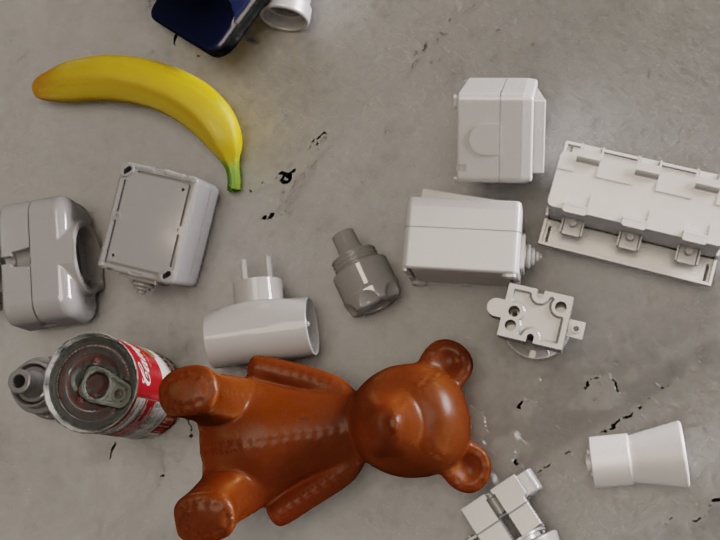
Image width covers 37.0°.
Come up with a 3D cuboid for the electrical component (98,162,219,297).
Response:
[{"bbox_3d":[-0.151,-0.026,0.813,0.062,0.061,0.096,13,89,12],"label":"electrical component"}]

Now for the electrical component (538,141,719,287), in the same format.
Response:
[{"bbox_3d":[0.193,-0.043,0.748,0.121,0.063,0.078,15,82,13],"label":"electrical component"}]

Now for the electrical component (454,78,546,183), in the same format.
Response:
[{"bbox_3d":[0.102,-0.102,0.766,0.061,0.096,0.061,2,108,11],"label":"electrical component"}]

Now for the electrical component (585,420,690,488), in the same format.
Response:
[{"bbox_3d":[0.186,0.127,0.727,0.065,0.044,0.044,-8,77,13],"label":"electrical component"}]

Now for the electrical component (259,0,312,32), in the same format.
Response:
[{"bbox_3d":[-0.056,-0.217,0.843,0.040,0.040,0.046,7,75,12],"label":"electrical component"}]

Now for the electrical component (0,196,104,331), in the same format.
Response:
[{"bbox_3d":[-0.235,-0.005,0.824,0.059,0.053,0.095,-8,77,9],"label":"electrical component"}]

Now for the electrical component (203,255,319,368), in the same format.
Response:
[{"bbox_3d":[-0.074,0.029,0.792,0.077,0.044,0.079,-8,77,9],"label":"electrical component"}]

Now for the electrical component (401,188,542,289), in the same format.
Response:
[{"bbox_3d":[0.082,-0.021,0.765,0.096,0.061,0.061,3,79,11],"label":"electrical component"}]

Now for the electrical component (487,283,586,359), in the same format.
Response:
[{"bbox_3d":[0.123,0.036,0.749,0.066,0.055,0.048,13,81,13],"label":"electrical component"}]

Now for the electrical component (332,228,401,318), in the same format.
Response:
[{"bbox_3d":[0.000,0.000,0.785,0.043,0.043,0.062,-27,74,4],"label":"electrical component"}]

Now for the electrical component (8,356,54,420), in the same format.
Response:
[{"bbox_3d":[-0.239,0.086,0.801,0.048,0.062,0.048,-2,78,10],"label":"electrical component"}]

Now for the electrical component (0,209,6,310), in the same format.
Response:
[{"bbox_3d":[-0.294,-0.001,0.832,0.047,0.065,0.076,-9,106,8],"label":"electrical component"}]

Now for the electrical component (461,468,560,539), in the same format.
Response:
[{"bbox_3d":[0.104,0.176,0.729,0.066,0.048,0.055,-34,67,2],"label":"electrical component"}]
